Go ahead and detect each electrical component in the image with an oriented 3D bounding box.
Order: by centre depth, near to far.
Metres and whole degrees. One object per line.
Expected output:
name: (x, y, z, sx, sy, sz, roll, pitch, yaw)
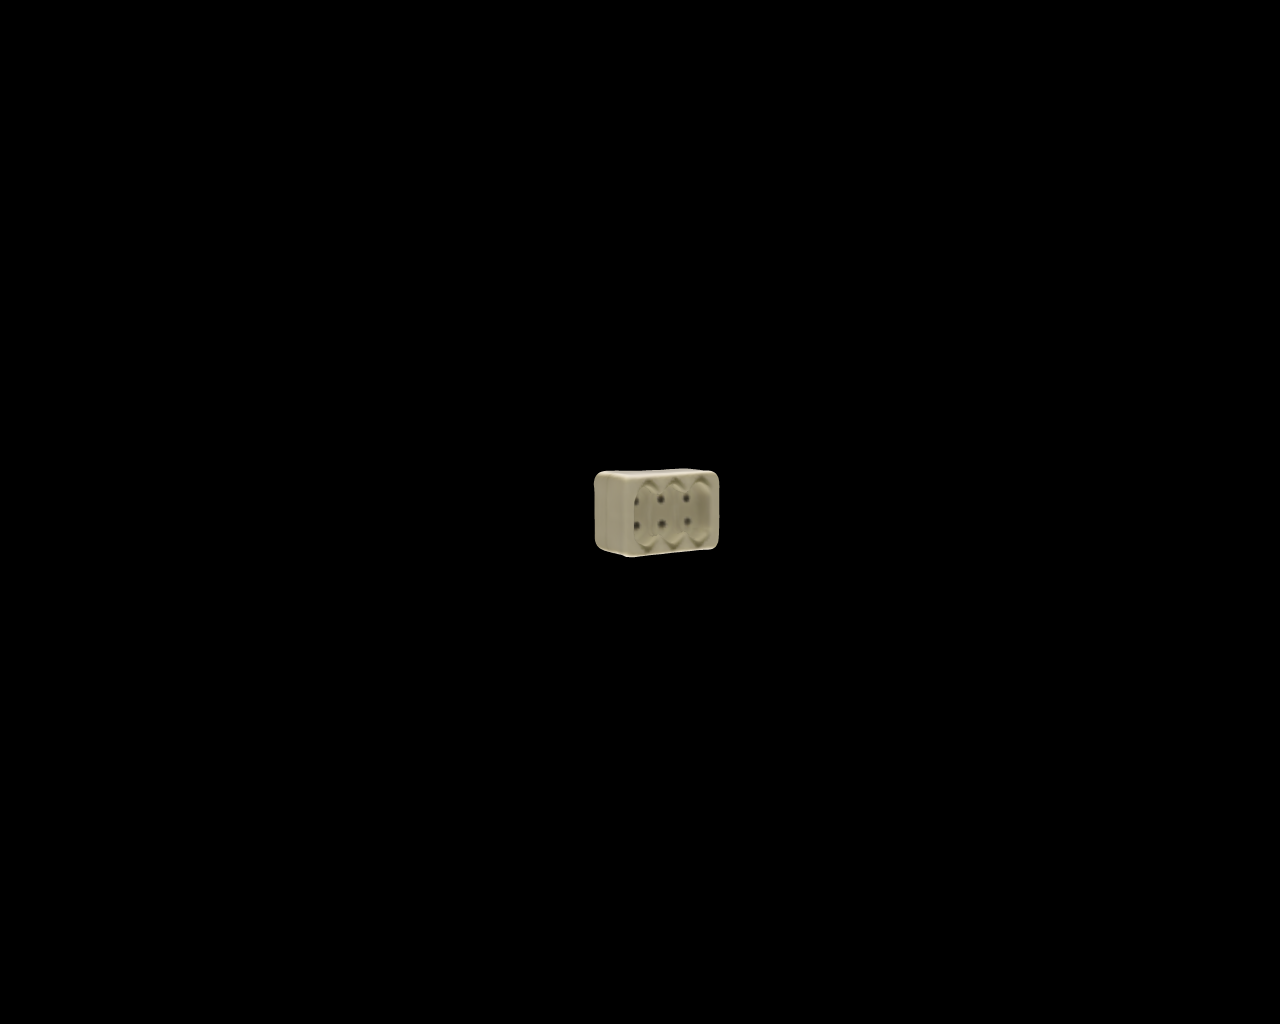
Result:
electrical component: (0.001, -0.003, 0.650, 0.066, 0.047, 0.077, -4, 8, -29)
